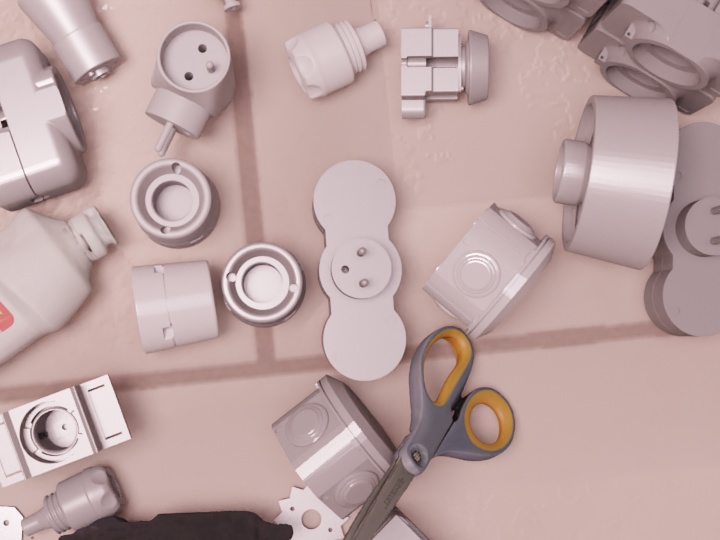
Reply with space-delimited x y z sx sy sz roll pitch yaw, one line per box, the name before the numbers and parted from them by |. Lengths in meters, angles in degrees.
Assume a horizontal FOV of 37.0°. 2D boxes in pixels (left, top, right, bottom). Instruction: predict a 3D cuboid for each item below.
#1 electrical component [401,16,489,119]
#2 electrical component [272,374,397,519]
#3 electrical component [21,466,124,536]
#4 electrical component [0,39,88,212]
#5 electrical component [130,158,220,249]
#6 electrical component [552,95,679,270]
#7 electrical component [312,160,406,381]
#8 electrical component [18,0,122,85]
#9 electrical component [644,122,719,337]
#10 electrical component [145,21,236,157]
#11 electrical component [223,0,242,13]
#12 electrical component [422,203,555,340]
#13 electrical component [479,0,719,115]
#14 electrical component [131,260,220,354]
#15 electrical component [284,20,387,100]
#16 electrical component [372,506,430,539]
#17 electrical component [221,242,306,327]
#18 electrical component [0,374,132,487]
electrical component | 0.055 -0.131 0.698 0.055 0.048 0.066 0 87 4
electrical component | -0.012 0.109 0.663 0.051 0.080 0.080 -38 90 1
electrical component | -0.181 0.148 0.671 0.061 0.035 0.035 -25 89 -3
electrical component | -0.209 -0.091 0.672 0.059 0.054 0.095 -20 88 -5
electrical component | -0.117 -0.043 0.679 0.055 0.047 0.055 0 87 -4
electrical component | 0.154 -0.058 0.672 0.060 0.108 0.108 9 86 3
electrical component | 0.000 0.000 0.672 0.052 0.074 0.138 -4 87 -4
electrical component | -0.182 -0.152 0.685 0.044 0.044 0.065 -31 94 -5
electrical component | 0.219 -0.026 0.689 0.052 0.074 0.138 2 87 -4
electrical component | -0.109 -0.107 0.669 0.044 0.077 0.079 25 86 -3
electrical component | -0.095 -0.205 0.694 0.040 0.040 0.078 -19 89 -5
electrical component | 0.081 0.000 0.676 0.051 0.080 0.080 40 85 4
electrical component | 0.157 -0.173 0.676 0.186 0.105 0.060 31 85 -2
electrical component | -0.115 0.022 0.673 0.047 0.055 0.055 -9 88 -8
electrical component | -0.014 -0.140 0.694 0.062 0.043 0.043 -26 89 -6
electrical component | 0.041 0.230 0.668 0.150 0.062 0.089 45 85 -1
electrical component | -0.061 0.009 0.680 0.055 0.047 0.055 0 87 -4
electrical component | -0.183 0.097 0.659 0.081 0.064 0.042 -20 87 -5
